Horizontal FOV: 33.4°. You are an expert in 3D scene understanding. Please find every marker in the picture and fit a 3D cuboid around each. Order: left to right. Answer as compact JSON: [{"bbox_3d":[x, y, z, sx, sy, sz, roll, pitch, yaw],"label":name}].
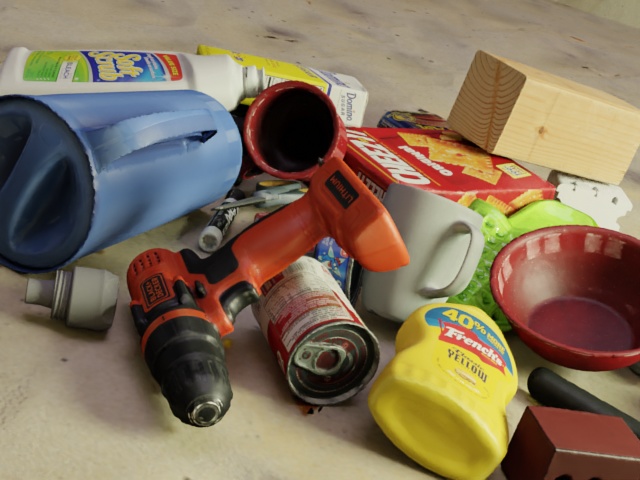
[{"bbox_3d":[-0.087,-0.020,0.964,0.020,0.020,0.121,17,23,1],"label":"marker"}]

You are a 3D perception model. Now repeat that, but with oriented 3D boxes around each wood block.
[{"bbox_3d":[0.257,-0.133,1.187,0.205,0.091,0.090,10,21,-36],"label":"wood block"}]

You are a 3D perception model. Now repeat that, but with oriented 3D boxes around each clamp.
[{"bbox_3d":[0.246,0.154,0.769,0.164,0.036,0.210,11,20,-8],"label":"clamp"}]

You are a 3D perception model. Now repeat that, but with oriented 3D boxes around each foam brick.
[{"bbox_3d":[0.171,0.149,0.712,0.078,0.053,0.051,9,25,-16],"label":"foam brick"}]

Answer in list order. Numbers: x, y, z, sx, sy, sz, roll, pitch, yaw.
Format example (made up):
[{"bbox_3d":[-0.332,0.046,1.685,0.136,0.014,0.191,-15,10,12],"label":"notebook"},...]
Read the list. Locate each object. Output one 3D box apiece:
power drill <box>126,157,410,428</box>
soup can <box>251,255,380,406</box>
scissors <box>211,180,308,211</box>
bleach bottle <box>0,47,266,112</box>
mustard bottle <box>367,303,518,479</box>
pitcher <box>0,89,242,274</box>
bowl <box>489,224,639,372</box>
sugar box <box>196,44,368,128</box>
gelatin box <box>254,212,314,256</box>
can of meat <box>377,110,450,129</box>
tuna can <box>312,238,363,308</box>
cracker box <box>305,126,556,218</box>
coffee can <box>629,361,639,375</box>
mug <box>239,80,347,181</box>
[{"bbox_3d":[-0.038,0.029,0.721,0.187,0.057,0.184,-29,35,-3],"label":"power drill"},{"bbox_3d":[-0.006,0.062,0.771,0.068,0.068,0.102,6,25,-24],"label":"soup can"},{"bbox_3d":[-0.032,-0.036,0.983,0.096,0.016,0.201,7,10,6],"label":"scissors"},{"bbox_3d":[-0.178,-0.149,1.032,0.251,0.068,0.102,-4,36,2],"label":"bleach bottle"},{"bbox_3d":[0.098,0.094,0.776,0.096,0.058,0.191,34,24,2],"label":"mustard bottle"},{"bbox_3d":[-0.158,-0.065,0.872,0.149,0.145,0.242,25,22,20],"label":"pitcher"},{"bbox_3d":[0.218,0.057,0.879,0.162,0.055,0.162,0,39,0],"label":"bowl"},{"bbox_3d":[-0.044,-0.164,1.125,0.176,0.048,0.093,7,18,-12],"label":"sugar box"},{"bbox_3d":[-0.006,0.001,0.955,0.089,0.030,0.073,-4,30,-38],"label":"gelatin box"},{"bbox_3d":[0.127,-0.115,1.271,0.101,0.057,0.084,2,24,-31],"label":"can of meat"},{"bbox_3d":[0.018,0.012,0.874,0.034,0.086,0.086,11,22,10],"label":"tuna can"},{"bbox_3d":[0.112,-0.061,1.120,0.213,0.072,0.164,-2,28,-35],"label":"cracker box"},{"bbox_3d":[0.345,0.072,0.935,0.140,0.103,0.103,4,26,-26],"label":"coffee can"},{"bbox_3d":[-0.029,-0.093,1.029,0.093,0.117,0.081,56,8,9],"label":"mug"}]
